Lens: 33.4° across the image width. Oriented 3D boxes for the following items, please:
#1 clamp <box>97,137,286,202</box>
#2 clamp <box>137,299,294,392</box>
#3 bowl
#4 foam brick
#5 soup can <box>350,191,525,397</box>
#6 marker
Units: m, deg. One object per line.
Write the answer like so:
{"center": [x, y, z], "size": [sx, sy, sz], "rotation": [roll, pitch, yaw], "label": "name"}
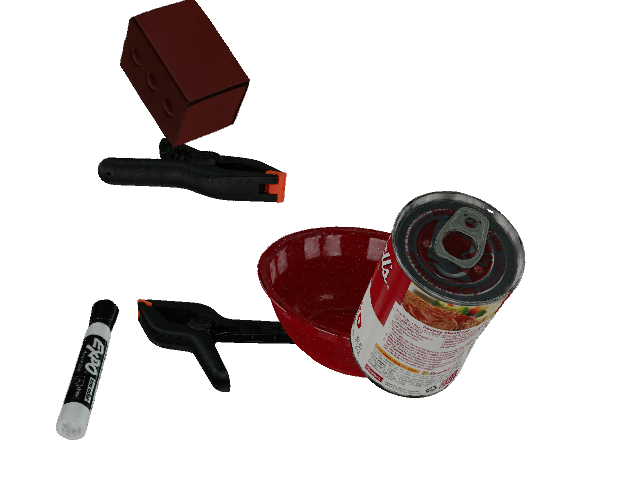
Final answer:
{"center": [-0.117, -0.062, 0.993], "size": [0.172, 0.039, 0.120], "rotation": [13, 26, 30], "label": "clamp"}
{"center": [-0.141, 0.114, 1.258], "size": [0.210, 0.036, 0.164], "rotation": [14, 24, 24], "label": "clamp"}
{"center": [0.032, 0.051, 0.774], "size": [0.162, 0.055, 0.162], "rotation": [7, 28, -4], "label": "bowl"}
{"center": [-0.093, -0.114, 0.722], "size": [0.051, 0.078, 0.053], "rotation": [-25, -18, -29], "label": "foam brick"}
{"center": [0.059, 0.031, 0.563], "size": [0.068, 0.068, 0.102], "rotation": [0, -35, -14], "label": "soup can"}
{"center": [-0.153, 0.081, 0.706], "size": [0.020, 0.020, 0.121], "rotation": [0, 37, 2], "label": "marker"}
